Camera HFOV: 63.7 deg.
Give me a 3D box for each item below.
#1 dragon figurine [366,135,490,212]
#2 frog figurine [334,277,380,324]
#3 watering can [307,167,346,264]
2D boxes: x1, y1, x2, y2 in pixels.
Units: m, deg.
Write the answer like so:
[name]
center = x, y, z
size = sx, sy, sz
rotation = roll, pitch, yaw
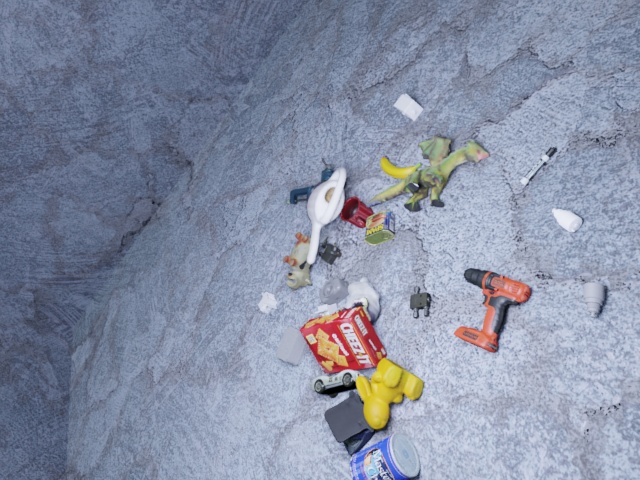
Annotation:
[dragon figurine]
center = 0.330, -0.223, 1.626
size = 0.408, 0.120, 0.247
rotation = -5, 50, 43
[frog figurine]
center = 0.125, 0.195, 1.581
size = 0.135, 0.123, 0.162
rotation = -53, -1, 24
[watering can]
center = 0.005, -0.090, 1.782
size = 0.349, 0.103, 0.224
rotation = -68, 13, -4
